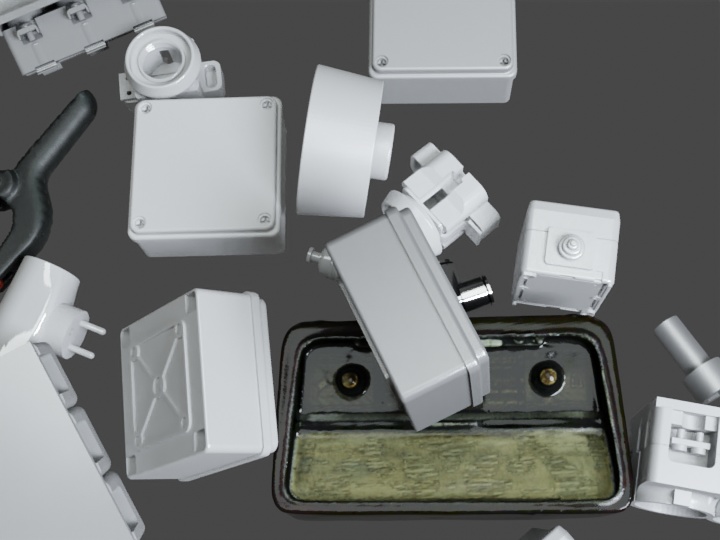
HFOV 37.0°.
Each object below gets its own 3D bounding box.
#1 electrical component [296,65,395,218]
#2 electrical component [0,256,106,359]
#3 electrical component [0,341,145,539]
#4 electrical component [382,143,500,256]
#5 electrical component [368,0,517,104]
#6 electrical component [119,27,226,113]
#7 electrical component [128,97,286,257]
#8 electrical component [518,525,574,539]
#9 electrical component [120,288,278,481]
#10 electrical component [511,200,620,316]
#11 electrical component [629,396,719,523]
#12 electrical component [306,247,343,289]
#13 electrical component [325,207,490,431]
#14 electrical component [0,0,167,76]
[{"bbox_3d":[-0.008,-0.088,0.769,0.060,0.108,0.108,8,73,-1],"label":"electrical component"},{"bbox_3d":[-0.222,0.039,0.771,0.079,0.043,0.077,21,75,9],"label":"electrical component"},{"bbox_3d":[-0.217,0.133,0.710,0.089,0.062,0.150,-28,90,-6],"label":"electrical component"},{"bbox_3d":[0.053,-0.045,0.776,0.057,0.058,0.078,-38,75,-12],"label":"electrical component"},{"bbox_3d":[0.062,-0.186,0.820,0.109,0.056,0.108,0,73,3],"label":"electrical component"},{"bbox_3d":[-0.147,-0.149,0.819,0.078,0.057,0.058,-8,72,0],"label":"electrical component"},{"bbox_3d":[-0.110,-0.068,0.792,0.109,0.056,0.108,-1,73,3],"label":"electrical component"},{"bbox_3d":[0.114,0.199,0.675,0.062,0.096,0.061,-39,75,-9],"label":"electrical component"},{"bbox_3d":[-0.110,0.079,0.717,0.056,0.109,0.108,8,67,-39],"label":"electrical component"},{"bbox_3d":[0.141,-0.012,0.740,0.062,0.096,0.061,8,74,5],"label":"electrical component"},{"bbox_3d":[0.254,0.133,0.692,0.150,0.089,0.061,10,73,6],"label":"electrical component"},{"bbox_3d":[0.000,0.000,0.773,0.078,0.040,0.040,17,74,8],"label":"electrical component"},{"bbox_3d":[0.030,0.032,0.652,0.056,0.108,0.108,-26,71,-2],"label":"electrical component"},{"bbox_3d":[-0.216,-0.198,0.831,0.121,0.078,0.063,-24,102,-5],"label":"electrical component"}]
